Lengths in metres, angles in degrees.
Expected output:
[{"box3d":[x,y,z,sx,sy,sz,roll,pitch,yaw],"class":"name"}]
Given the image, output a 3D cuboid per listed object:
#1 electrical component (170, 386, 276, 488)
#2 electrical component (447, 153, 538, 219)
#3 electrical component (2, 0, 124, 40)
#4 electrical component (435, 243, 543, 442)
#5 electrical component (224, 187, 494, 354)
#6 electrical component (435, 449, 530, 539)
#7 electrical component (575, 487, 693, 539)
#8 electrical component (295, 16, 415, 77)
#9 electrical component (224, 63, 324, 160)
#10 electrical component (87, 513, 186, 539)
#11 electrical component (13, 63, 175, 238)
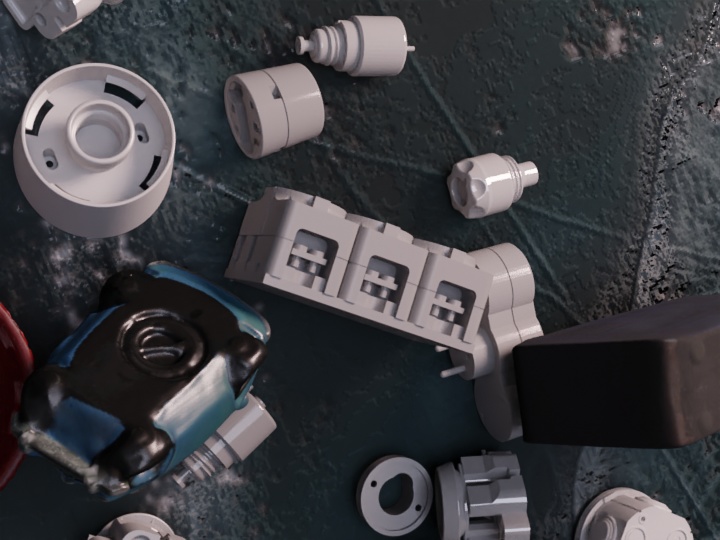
[{"box3d":[-0.090,0.110,0.699,0.078,0.040,0.040,-43,107,-15],"class":"electrical component"},{"box3d":[0.097,-0.063,0.769,0.062,0.043,0.043,-16,98,-23],"class":"electrical component"},{"box3d":[-0.171,-0.178,0.640,0.057,0.078,0.058,-44,108,-37],"class":"electrical component"},{"box3d":[0.087,0.056,0.764,0.074,0.052,0.138,-15,98,-21],"class":"electrical component"},{"box3d":[0.000,0.000,0.706,0.150,0.089,0.061,20,85,-22],"class":"electrical component"},{"box3d":[0.084,0.163,0.759,0.057,0.078,0.058,-3,125,-2],"class":"electrical component"},{"box3d":[0.209,0.210,0.821,0.080,0.051,0.080,-1,92,-23],"class":"electrical component"},{"box3d":[-0.005,-0.151,0.725,0.078,0.040,0.040,-4,94,-22],"class":"electrical component"},{"box3d":[-0.055,-0.105,0.699,0.047,0.055,0.055,-20,100,-24],"class":"electrical component"},{"box3d":[-0.138,0.185,0.673,0.078,0.057,0.058,24,83,-22],"class":"electrical component"},{"box3d":[-0.162,-0.075,0.663,0.099,0.064,0.099,4,78,-17],"class":"electrical component"}]
